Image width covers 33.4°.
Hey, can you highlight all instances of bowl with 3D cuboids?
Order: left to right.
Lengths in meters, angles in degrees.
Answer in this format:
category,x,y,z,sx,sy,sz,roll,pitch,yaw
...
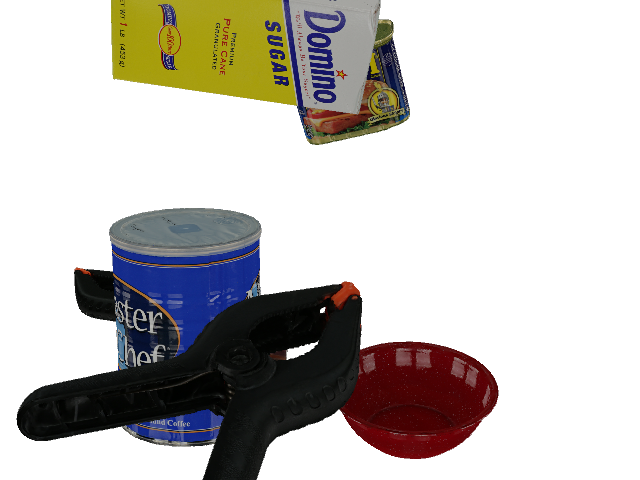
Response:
category,x,y,z,sx,sy,sz,roll,pitch,yaw
bowl,0.088,0.160,1.024,0.162,0.055,0.162,-1,26,0

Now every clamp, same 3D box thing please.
category,x,y,z,sx,sy,sz,roll,pitch,yaw
clamp,-0.190,0.069,1.104,0.210,0.036,0.164,14,20,30
clamp,-0.033,0.073,0.477,0.171,0.039,0.120,-27,50,-31

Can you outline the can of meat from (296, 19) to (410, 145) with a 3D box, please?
category,x,y,z,sx,sy,sz,roll,pitch,yaw
can of meat,0.024,-0.139,0.943,0.102,0.084,0.057,-11,29,11

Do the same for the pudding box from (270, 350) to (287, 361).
category,x,y,z,sx,sy,sz,roll,pitch,yaw
pudding box,-0.085,0.113,0.940,0.113,0.039,0.090,3,18,-3

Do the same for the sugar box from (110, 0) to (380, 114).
category,x,y,z,sx,sy,sz,roll,pitch,yaw
sugar box,-0.052,-0.143,0.728,0.176,0.048,0.093,9,-41,-1

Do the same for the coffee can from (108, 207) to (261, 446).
category,x,y,z,sx,sy,sz,roll,pitch,yaw
coffee can,-0.092,0.057,0.742,0.103,0.140,0.103,0,16,0
